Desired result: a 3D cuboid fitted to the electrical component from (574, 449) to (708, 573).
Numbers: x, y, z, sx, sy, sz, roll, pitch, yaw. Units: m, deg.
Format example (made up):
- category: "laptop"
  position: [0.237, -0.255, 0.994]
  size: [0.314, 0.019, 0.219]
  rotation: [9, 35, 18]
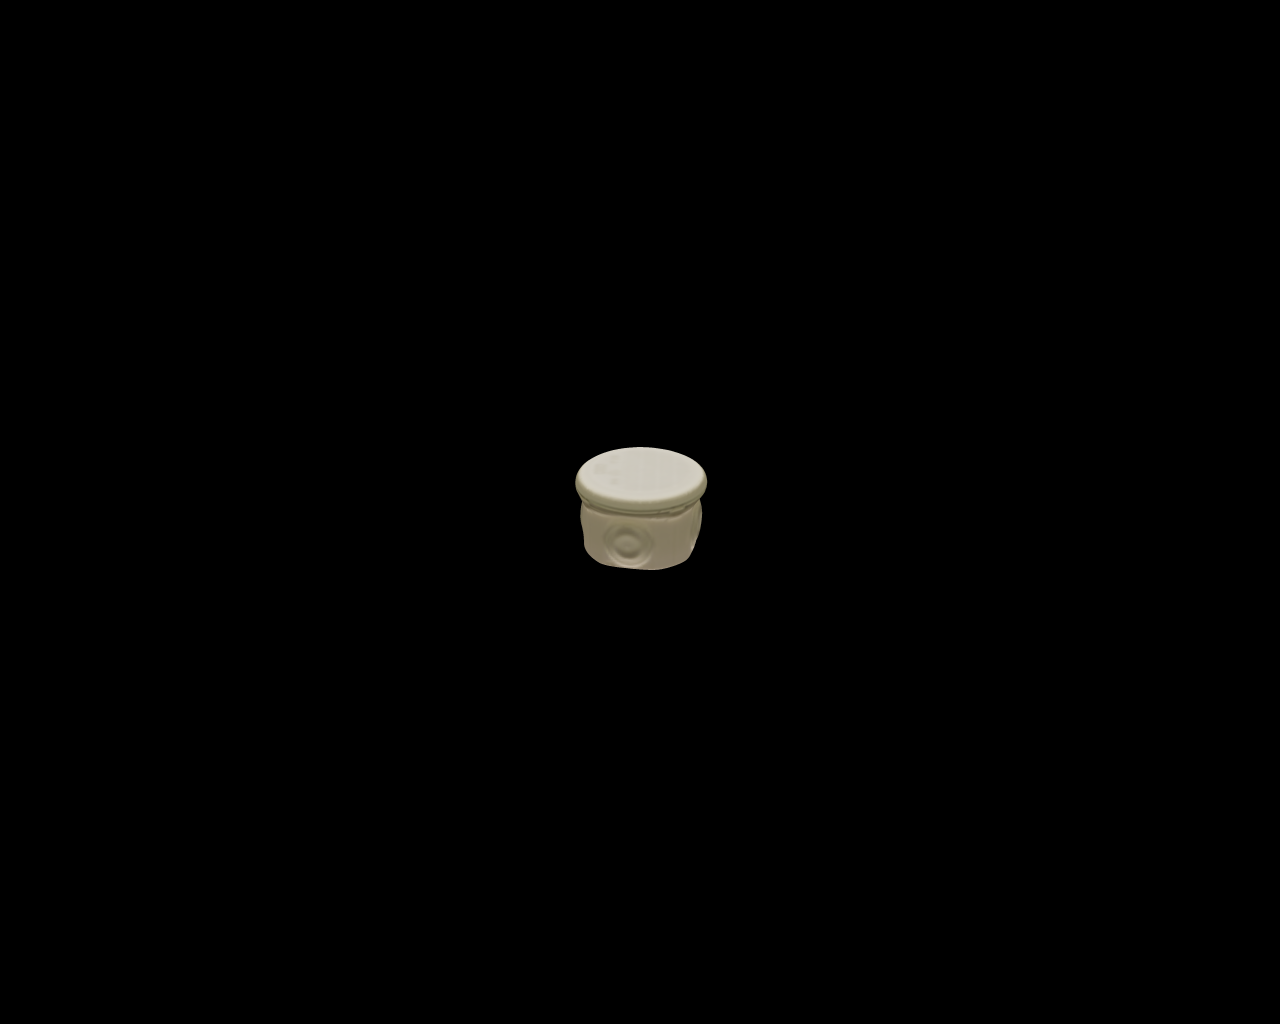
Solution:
- category: "electrical component"
  position: [0.001, -0.003, 0.650]
  size: [0.080, 0.050, 0.080]
  rotation: [0, 27, 0]
